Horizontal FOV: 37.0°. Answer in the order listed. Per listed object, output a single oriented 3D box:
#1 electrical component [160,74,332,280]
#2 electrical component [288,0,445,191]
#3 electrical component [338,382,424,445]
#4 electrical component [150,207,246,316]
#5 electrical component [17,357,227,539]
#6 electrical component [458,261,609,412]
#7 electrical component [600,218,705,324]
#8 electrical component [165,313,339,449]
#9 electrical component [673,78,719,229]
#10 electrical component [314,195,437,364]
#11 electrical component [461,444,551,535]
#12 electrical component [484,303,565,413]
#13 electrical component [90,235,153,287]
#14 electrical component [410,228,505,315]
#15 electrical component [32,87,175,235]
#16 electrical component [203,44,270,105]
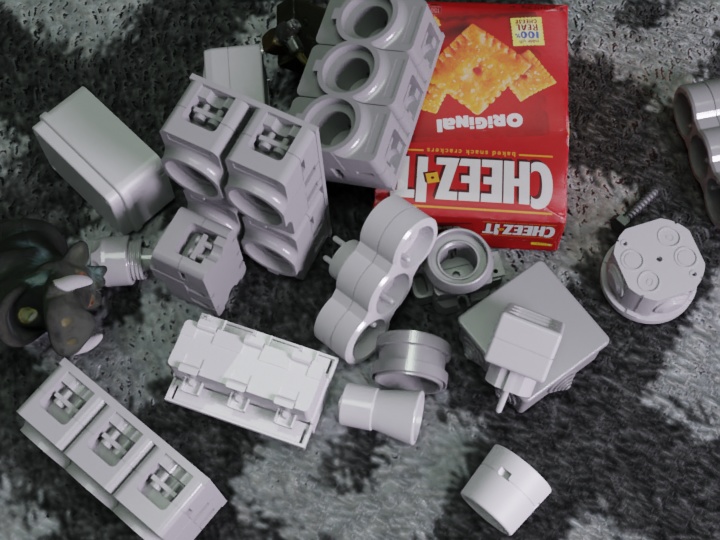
[{"bbox_3d":[-0.088,-0.064,0.859,0.105,0.186,0.060,24,70,11],"label":"electrical component"},{"bbox_3d":[0.001,-0.151,0.893,0.089,0.061,0.150,11,73,25],"label":"electrical component"},{"bbox_3d":[0.016,0.112,0.863,0.065,0.044,0.044,10,68,11],"label":"electrical component"},{"bbox_3d":[-0.135,-0.008,0.890,0.056,0.089,0.050,24,70,11],"label":"electrical component"},{"bbox_3d":[-0.184,0.147,0.828,0.150,0.089,0.061,36,73,15],"label":"electrical component"},{"bbox_3d":[0.139,0.056,0.877,0.100,0.048,0.099,-34,71,-11],"label":"electrical component"},{"bbox_3d":[0.244,0.000,0.895,0.080,0.051,0.080,-1,68,2],"label":"electrical component"},{"bbox_3d":[-0.088,0.084,0.865,0.121,0.063,0.078,18,69,9],"label":"electrical component"},{"bbox_3d":[0.330,-0.105,0.935,0.074,0.052,0.138,-11,68,-2],"label":"electrical component"},{"bbox_3d":[0.000,0.000,0.876,0.074,0.052,0.138,36,109,28],"label":"electrical component"},{"bbox_3d":[0.111,0.170,0.829,0.055,0.055,0.047,38,77,16],"label":"electrical component"},{"bbox_3d":[0.119,0.071,0.813,0.047,0.066,0.076,21,99,10],"label":"electrical component"},{"bbox_3d":[-0.196,-0.008,0.918,0.062,0.043,0.043,-4,68,-1],"label":"electrical component"},{"bbox_3d":[0.081,0.000,0.898,0.078,0.057,0.058,-13,68,-4],"label":"electrical component"},{"bbox_3d":[-0.223,-0.093,0.935,0.113,0.078,0.057,42,72,17],"label":"electrical component"},{"bbox_3d":[-0.112,-0.156,0.966,0.061,0.061,0.096,-6,68,-1],"label":"electrical component"}]
